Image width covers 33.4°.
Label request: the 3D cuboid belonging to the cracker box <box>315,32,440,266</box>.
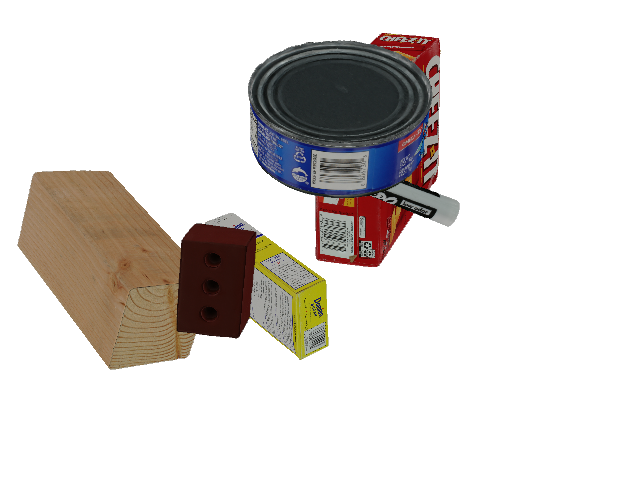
[{"bbox_3d":[0.060,-0.094,1.035,0.072,0.164,0.213,8,28,18],"label":"cracker box"}]

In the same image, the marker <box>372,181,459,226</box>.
[{"bbox_3d":[0.036,-0.038,0.709,0.121,0.020,0.020,20,-5,-14],"label":"marker"}]

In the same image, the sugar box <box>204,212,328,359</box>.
[{"bbox_3d":[-0.061,0.047,1.176,0.048,0.093,0.176,-23,40,-28],"label":"sugar box"}]

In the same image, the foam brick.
[{"bbox_3d":[-0.083,0.031,0.854,0.053,0.078,0.051,6,14,6],"label":"foam brick"}]

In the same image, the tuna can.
[{"bbox_3d":[0.009,-0.058,0.505,0.086,0.034,0.086,1,42,-1],"label":"tuna can"}]

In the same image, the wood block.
[{"bbox_3d":[-0.203,0.022,1.031,0.090,0.091,0.206,-4,35,-41],"label":"wood block"}]
